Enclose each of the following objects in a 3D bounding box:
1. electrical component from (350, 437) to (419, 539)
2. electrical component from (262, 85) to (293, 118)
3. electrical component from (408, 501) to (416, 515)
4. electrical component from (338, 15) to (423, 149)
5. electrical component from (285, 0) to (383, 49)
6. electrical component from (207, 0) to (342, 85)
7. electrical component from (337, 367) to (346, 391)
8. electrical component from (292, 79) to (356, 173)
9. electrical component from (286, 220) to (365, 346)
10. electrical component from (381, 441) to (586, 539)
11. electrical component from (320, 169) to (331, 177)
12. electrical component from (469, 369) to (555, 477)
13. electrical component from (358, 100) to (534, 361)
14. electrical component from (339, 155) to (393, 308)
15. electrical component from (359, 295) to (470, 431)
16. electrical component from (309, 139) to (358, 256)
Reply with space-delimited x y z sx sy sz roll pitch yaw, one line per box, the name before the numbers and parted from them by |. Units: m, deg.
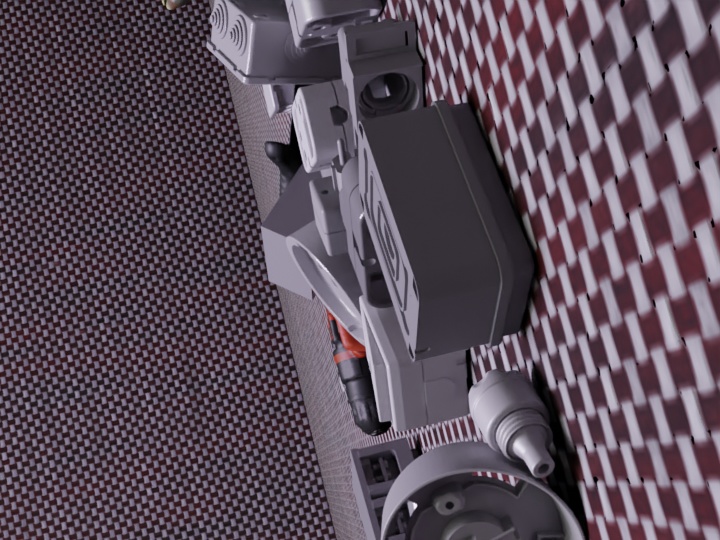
electrical component | 0.041 0.239 0.972 0.089 0.062 0.150 88 167 -56
electrical component | -0.080 -0.215 1.152 0.100 0.048 0.099 -165 62 -82
electrical component | 0.055 0.188 0.882 0.035 0.035 0.061 109 150 -76
electrical component | 0.011 -0.119 0.657 0.063 0.042 0.081 -108 10 -46
electrical component | -0.022 -0.192 0.731 0.095 0.054 0.059 179 79 -82
electrical component | -0.060 -0.179 0.821 0.099 0.100 0.048 48 136 50
electrical component | 0.002 0.101 1.082 0.040 0.046 0.040 167 90 -82
electrical component | -0.014 -0.108 0.796 0.095 0.059 0.053 166 91 -83
electrical component | 0.000 0.000 0.823 0.108 0.060 0.108 49 168 14
electrical component | 0.059 0.137 0.543 0.064 0.099 0.099 -107 5 -78
electrical component | -0.007 -0.071 0.866 0.043 0.043 0.081 89 166 -58
electrical component | 0.078 0.077 0.526 0.061 0.035 0.035 -117 16 -55
electrical component | 0.041 -0.021 0.545 0.078 0.057 0.113 89 166 -58
electrical component | 0.020 -0.030 0.697 0.095 0.054 0.059 85 169 -46
electrical component | 0.031 0.053 0.726 0.096 0.061 0.061 -113 12 -53
electrical component | 0.000 -0.059 0.747 0.047 0.066 0.076 -114 13 -56
